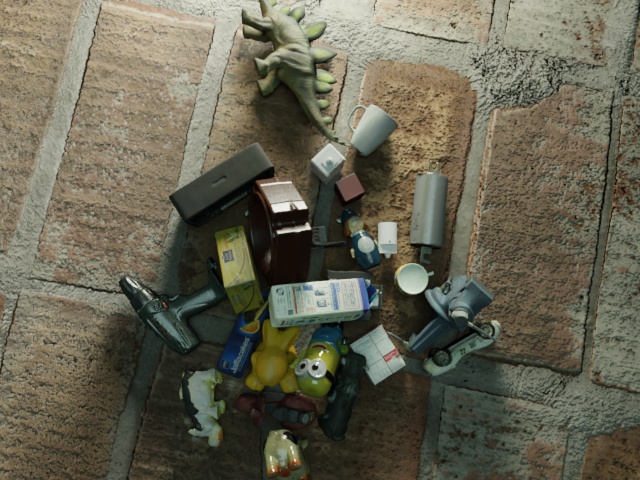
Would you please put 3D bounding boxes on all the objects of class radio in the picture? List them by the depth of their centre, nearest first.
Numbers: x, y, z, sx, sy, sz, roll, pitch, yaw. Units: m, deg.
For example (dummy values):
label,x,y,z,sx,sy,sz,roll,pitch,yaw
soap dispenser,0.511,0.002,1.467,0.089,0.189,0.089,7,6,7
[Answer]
label,x,y,z,sx,sy,sz,roll,pitch,yaw
radio,-0.215,-0.119,1.216,0.230,0.131,0.073,-32,85,-5

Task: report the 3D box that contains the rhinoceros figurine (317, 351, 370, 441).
label,x,y,z,sx,sy,sz,roll,pitch,yaw
rhinoceros figurine,0.049,0.337,1.175,0.073,0.112,0.190,19,83,4

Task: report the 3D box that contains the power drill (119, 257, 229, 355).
label,x,y,z,sx,sy,sz,roll,pitch,yaw
power drill,-0.311,0.125,1.208,0.207,0.086,0.232,-35,86,-9

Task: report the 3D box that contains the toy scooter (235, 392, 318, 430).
label,x,y,z,sx,sy,sz,roll,pitch,yaw
toy scooter,-0.094,0.368,1.155,0.184,0.135,0.075,9,81,-2

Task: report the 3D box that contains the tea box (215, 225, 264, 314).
label,x,y,z,sx,sy,sz,roll,pitch,yaw
tea box,-0.176,0.062,1.172,0.068,0.098,0.170,-17,45,-5

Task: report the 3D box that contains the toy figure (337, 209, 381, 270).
label,x,y,z,sx,sy,sz,roll,pitch,yaw
toy figure,0.092,-0.007,1.243,0.064,0.058,0.154,-12,72,-40

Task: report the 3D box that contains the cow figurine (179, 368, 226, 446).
label,x,y,z,sx,sy,sz,roll,pitch,yaw
cow figurine,-0.261,0.370,1.183,0.098,0.068,0.167,-6,79,3

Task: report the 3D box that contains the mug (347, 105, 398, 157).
label,x,y,z,sx,sy,sz,roll,pitch,yaw
mug,0.111,-0.259,1.270,0.109,0.081,0.107,35,93,-2

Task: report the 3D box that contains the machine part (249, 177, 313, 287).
label,x,y,z,sx,sy,sz,roll,pitch,yaw
machine part,-0.091,-0.017,1.152,0.087,0.201,0.201,-7,38,-20

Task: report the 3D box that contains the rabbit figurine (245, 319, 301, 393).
label,x,y,z,sx,sy,sz,roll,pitch,yaw
rabbit figurine,-0.091,0.258,1.151,0.122,0.173,0.162,15,87,4

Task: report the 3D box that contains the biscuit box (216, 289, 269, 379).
label,x,y,z,sx,sy,sz,roll,pitch,yaw
biscuit box,-0.165,0.206,1.211,0.063,0.059,0.202,22,83,1

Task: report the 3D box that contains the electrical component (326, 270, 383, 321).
label,x,y,z,sx,sy,sz,roll,pitch,yaw
electrical component,0.076,0.128,1.229,0.134,0.058,0.115,5,84,-1

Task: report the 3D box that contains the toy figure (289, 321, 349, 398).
label,x,y,z,sx,sy,sz,roll,pitch,yaw
toy figure,0.008,0.248,1.137,0.082,0.180,0.089,-24,113,33

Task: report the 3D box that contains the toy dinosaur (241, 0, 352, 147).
label,x,y,z,sx,sy,sz,roll,pitch,yaw
toy dinosaur,-0.060,-0.421,1.274,0.199,0.105,0.471,-17,85,-5

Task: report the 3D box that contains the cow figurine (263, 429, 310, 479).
label,x,y,z,sx,sy,sz,roll,pitch,yaw
cow figurine,-0.067,0.455,1.126,0.085,0.194,0.127,-18,48,0

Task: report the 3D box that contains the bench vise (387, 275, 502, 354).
label,x,y,z,sx,sy,sz,roll,pitch,yaw
bench vise,0.272,0.173,1.173,0.129,0.224,0.240,38,110,-11

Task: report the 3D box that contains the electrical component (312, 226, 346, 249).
label,x,y,z,sx,sy,sz,roll,pitch,yaw
electrical component,-0.003,-0.004,1.235,0.119,0.075,0.047,-7,85,1

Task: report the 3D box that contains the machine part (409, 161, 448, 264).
label,x,y,z,sx,sy,sz,roll,pitch,yaw
machine part,0.253,-0.066,1.249,0.079,0.079,0.243,8,83,-1

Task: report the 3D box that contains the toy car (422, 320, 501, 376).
label,x,y,z,sx,sy,sz,roll,pitch,yaw
toy car,0.321,0.241,1.213,0.202,0.073,0.056,-29,81,-5

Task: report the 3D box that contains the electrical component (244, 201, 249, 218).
label,x,y,z,sx,sy,sz,roll,pitch,yaw
electrical component,-0.133,-0.081,1.262,0.063,0.021,0.094,41,82,14
